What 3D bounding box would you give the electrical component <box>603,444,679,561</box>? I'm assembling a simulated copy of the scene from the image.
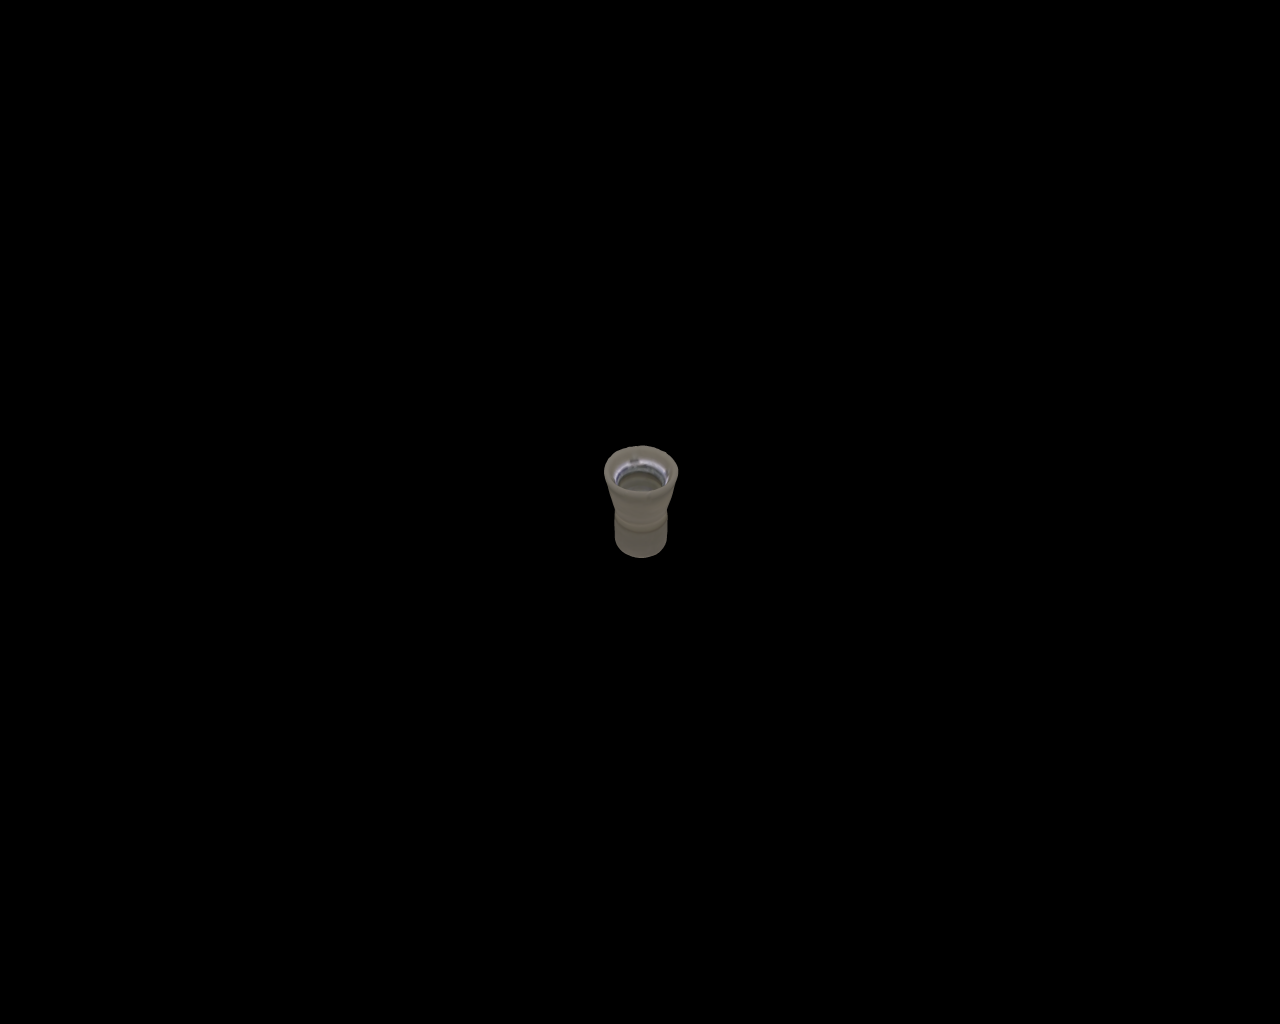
[{"bbox_3d":[0.001,-0.003,0.650,0.044,0.065,0.044,0,45,0],"label":"electrical component"}]
